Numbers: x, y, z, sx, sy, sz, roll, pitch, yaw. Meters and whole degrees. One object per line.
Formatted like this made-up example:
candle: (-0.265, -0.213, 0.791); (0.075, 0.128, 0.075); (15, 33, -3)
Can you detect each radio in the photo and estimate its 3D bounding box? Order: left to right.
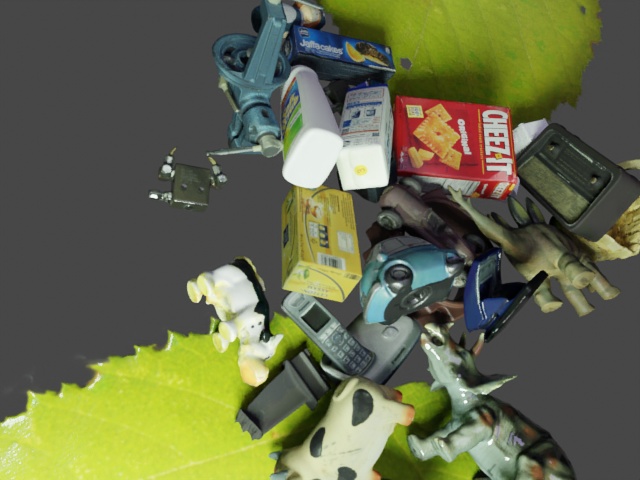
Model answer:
radio: (0.465, -0.113, 0.991); (0.073, 0.131, 0.230); (23, 27, -29)

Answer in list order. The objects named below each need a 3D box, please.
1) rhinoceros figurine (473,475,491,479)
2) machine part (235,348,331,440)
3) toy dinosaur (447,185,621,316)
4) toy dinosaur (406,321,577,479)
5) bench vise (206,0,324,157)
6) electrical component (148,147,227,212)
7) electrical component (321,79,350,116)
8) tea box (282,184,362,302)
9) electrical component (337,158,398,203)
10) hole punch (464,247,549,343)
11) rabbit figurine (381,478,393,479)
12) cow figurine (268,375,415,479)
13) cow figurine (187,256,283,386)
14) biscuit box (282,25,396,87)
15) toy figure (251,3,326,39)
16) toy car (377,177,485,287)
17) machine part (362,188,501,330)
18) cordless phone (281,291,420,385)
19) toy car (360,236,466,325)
rhinoceros figurine: (0.290, 0.388, 0.807); (0.112, 0.073, 0.190); (39, 56, -20)
machine part: (-0.049, 0.212, 0.725); (0.139, 0.039, 0.084); (-30, 91, -34)
toy dinosaur: (0.381, 0.021, 0.931); (0.471, 0.105, 0.199); (21, 35, -43)
toy dinosaur: (0.266, 0.297, 0.736); (0.192, 0.131, 0.405); (-29, 60, -23)
bench vise: (-0.091, -0.245, 0.782); (0.129, 0.240, 0.224); (5, 52, -21)
electrical component: (-0.187, -0.085, 0.771); (0.102, 0.045, 0.078); (14, 63, -21)
electrical component: (0.039, -0.259, 0.968); (0.094, 0.021, 0.063); (-29, 84, -32)
tea box: (-0.002, -0.002, 0.786); (0.098, 0.068, 0.170); (16, 43, -18)
electrical component: (0.095, -0.099, 0.881); (0.119, 0.047, 0.075); (22, 52, 34)
hole punch: (0.258, 0.078, 0.794); (0.092, 0.115, 0.142); (36, 28, 21)
rabbit figurine: (0.116, 0.383, 0.687); (0.159, 0.121, 0.170); (-17, 80, -37)
cow figurine: (0.018, 0.261, 0.677); (0.127, 0.085, 0.195); (27, 95, -8)
cow figurine: (-0.100, 0.107, 0.727); (0.098, 0.068, 0.167); (-25, 83, -38)
biscuit box: (0.034, -0.326, 0.969); (0.202, 0.063, 0.059); (2, 68, -26)
toy figure: (-0.047, -0.394, 0.962); (0.154, 0.058, 0.064); (-18, 118, -32)
toy car: (0.176, -0.012, 0.819); (0.202, 0.053, 0.089); (40, 55, -5)
machine part: (0.189, 0.029, 0.889); (0.201, 0.087, 0.201); (-27, 84, -31)
cordless phone: (0.040, 0.123, 0.781); (0.184, 0.088, 0.146); (46, 58, 2)
toy car: (0.118, 0.043, 0.756); (0.162, 0.109, 0.103); (-19, 56, -19)
